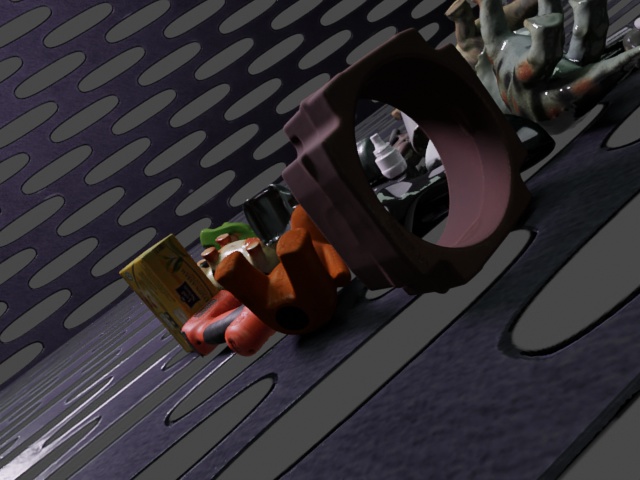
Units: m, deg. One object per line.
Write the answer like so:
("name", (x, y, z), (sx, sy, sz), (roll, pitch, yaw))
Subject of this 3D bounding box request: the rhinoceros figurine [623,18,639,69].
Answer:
("rhinoceros figurine", (0.430, -0.254, 0.580), (0.190, 0.073, 0.112), (-29, 23, 24))

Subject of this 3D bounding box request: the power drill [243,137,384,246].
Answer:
("power drill", (-0.012, -0.068, 0.810), (0.207, 0.086, 0.232), (-26, 2, -38))

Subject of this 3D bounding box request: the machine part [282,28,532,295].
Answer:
("machine part", (0.081, -0.067, 0.484), (0.201, 0.201, 0.087), (-43, 11, -31))

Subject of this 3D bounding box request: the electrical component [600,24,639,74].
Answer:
("electrical component", (0.394, -0.242, 0.679), (0.119, 0.047, 0.075), (-31, 13, 31))

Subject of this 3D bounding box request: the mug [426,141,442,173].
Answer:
("mug", (0.197, -0.125, 0.729), (0.110, 0.080, 0.107), (-8, 38, 45))

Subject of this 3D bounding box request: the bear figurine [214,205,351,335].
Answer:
("bear figurine", (-0.017, 0.008, 0.619), (0.120, 0.131, 0.196), (-17, 34, 28))

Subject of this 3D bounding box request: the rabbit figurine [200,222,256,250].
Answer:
("rabbit figurine", (-0.171, 0.007, 1.177), (0.159, 0.121, 0.170), (-33, -4, -3))

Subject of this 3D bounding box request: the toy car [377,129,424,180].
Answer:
("toy car", (0.143, -0.143, 0.900), (0.202, 0.089, 0.053), (-49, -25, -54))

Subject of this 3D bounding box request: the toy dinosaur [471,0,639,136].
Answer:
("toy dinosaur", (0.271, -0.198, 0.649), (0.131, 0.191, 0.405), (-12, 33, 13))

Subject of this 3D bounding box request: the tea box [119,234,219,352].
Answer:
("tea box", (-0.216, 0.085, 0.827), (0.098, 0.169, 0.068), (-22, 17, 46))

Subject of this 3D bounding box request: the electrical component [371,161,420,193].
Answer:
("electrical component", (0.092, -0.048, 0.753), (0.115, 0.058, 0.134), (-34, 10, 21))

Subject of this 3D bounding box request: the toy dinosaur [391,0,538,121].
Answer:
("toy dinosaur", (0.306, -0.360, 1.010), (0.471, 0.198, 0.105), (-39, 15, 43))

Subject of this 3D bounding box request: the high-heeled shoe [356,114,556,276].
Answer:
("high-heeled shoe", (0.150, -0.039, 0.599), (0.145, 0.086, 0.248), (21, 75, 34))

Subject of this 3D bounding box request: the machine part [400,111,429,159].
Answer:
("machine part", (0.176, -0.208, 0.891), (0.079, 0.079, 0.243), (-32, 35, 20))

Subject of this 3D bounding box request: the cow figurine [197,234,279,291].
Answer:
("cow figurine", (-0.139, 0.056, 0.903), (0.195, 0.127, 0.085), (-11, 24, 32))
